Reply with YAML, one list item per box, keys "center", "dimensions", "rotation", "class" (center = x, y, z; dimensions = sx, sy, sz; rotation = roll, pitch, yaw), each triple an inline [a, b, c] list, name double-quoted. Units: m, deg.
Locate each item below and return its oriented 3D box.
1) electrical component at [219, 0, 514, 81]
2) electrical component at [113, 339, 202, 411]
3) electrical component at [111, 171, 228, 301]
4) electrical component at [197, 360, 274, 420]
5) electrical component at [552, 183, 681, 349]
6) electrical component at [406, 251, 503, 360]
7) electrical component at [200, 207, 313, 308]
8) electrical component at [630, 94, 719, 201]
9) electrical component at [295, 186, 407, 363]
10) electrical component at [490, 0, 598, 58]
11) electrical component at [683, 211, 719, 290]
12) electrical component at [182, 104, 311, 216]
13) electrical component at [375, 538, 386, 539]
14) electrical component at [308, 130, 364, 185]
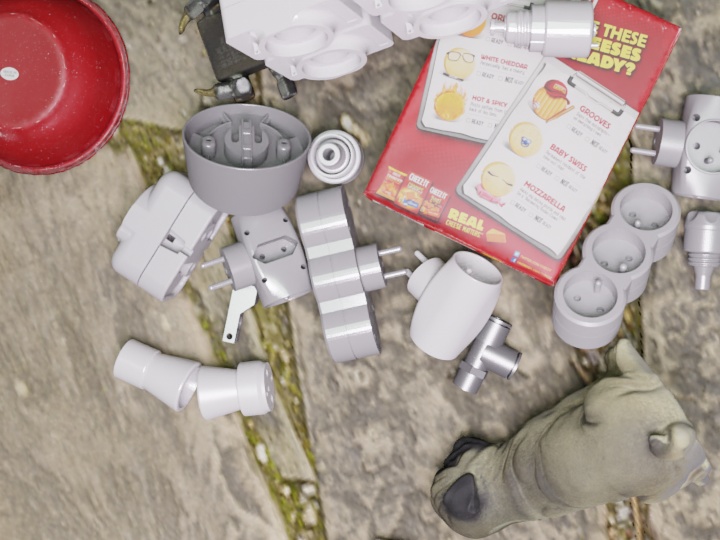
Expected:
- center: [0.005, -0.198, 0.770]
  dimensions: [0.186, 0.105, 0.060]
  rotation: [-16, 77, 23]
  class: "electrical component"
- center: [-0.169, 0.084, 0.888]
  dimensions: [0.065, 0.044, 0.044]
  rotation: [23, 95, 9]
  class: "electrical component"
- center: [-0.156, -0.030, 0.873]
  dimensions: [0.059, 0.054, 0.095]
  rotation: [33, 96, 3]
  class: "electrical component"
- center: [-0.101, 0.098, 0.879]
  dimensions: [0.055, 0.045, 0.045]
  rotation: [-6, 92, 6]
  class: "electrical component"
- center: [0.196, 0.004, 0.830]
  dimensions: [0.052, 0.073, 0.138]
  rotation: [29, 67, 21]
  class: "electrical component"
- center: [0.064, 0.017, 0.854]
  dimensions: [0.079, 0.043, 0.077]
  rotation: [46, 123, 31]
  class: "electrical component"
- center: [-0.087, -0.007, 0.863]
  dimensions: [0.079, 0.043, 0.077]
  rotation: [-20, 85, -14]
  class: "electrical component"
- center: [0.250, -0.097, 0.832]
  dimensions: [0.079, 0.044, 0.077]
  rotation: [9, 94, 4]
  class: "electrical component"
- center: [0.000, 0.000, 0.859]
  dimensions: [0.074, 0.052, 0.138]
  rotation: [-13, 92, 6]
  class: "electrical component"
- center: [0.133, -0.173, 0.772]
  dimensions: [0.078, 0.040, 0.040]
  rotation: [2, 93, 5]
  class: "electrical component"
- center: [0.270, -0.015, 0.839]
  dimensions: [0.035, 0.035, 0.061]
  rotation: [4, 95, 6]
  class: "electrical component"
- center: [-0.089, -0.091, 0.839]
  dimensions: [0.099, 0.064, 0.099]
  rotation: [5, 50, -5]
  class: "electrical component"
- center: [0.041, 0.243, 0.874]
  dimensions: [0.078, 0.040, 0.040]
  rotation: [8, 94, 5]
  class: "electrical component"
- center: [-0.021, -0.090, 0.852]
  dimensions: [0.043, 0.062, 0.043]
  rotation: [0, 93, 6]
  class: "electrical component"
